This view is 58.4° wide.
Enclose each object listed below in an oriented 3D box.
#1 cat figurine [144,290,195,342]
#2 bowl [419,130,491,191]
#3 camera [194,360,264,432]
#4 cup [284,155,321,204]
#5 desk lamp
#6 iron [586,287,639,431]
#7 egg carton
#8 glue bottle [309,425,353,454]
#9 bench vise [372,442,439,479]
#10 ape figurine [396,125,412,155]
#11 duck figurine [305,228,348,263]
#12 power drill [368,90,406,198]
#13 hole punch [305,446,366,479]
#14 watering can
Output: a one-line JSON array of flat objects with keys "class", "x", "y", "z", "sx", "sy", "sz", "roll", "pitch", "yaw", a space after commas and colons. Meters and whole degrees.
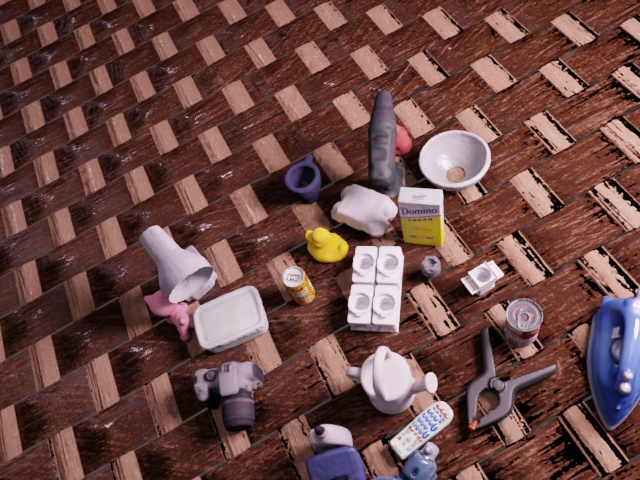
[{"class": "cat figurine", "x": -0.348, "y": 0.166, "z": 1.343, "sx": 0.127, "sy": 0.118, "sz": 0.067, "roll": 37, "pitch": 76, "yaw": 28}, {"class": "bowl", "x": 0.325, "y": -0.179, "z": 1.383, "sx": 0.167, "sy": 0.075, "sz": 0.167, "roll": -6, "pitch": 61, "yaw": 11}, {"class": "camera", "x": -0.196, "y": 0.335, "z": 1.221, "sx": 0.143, "sy": 0.101, "sz": 0.136, "roll": -14, "pitch": 60, "yaw": 7}, {"class": "cup", "x": -0.032, "y": -0.147, "z": 1.446, "sx": 0.091, "sy": 0.095, "sz": 0.118, "roll": 7, "pitch": 64, "yaw": 18}, {"class": "desk lamp", "x": -0.327, "y": 0.065, "z": 1.337, "sx": 0.118, "sy": 0.214, "sz": 0.202, "roll": -41, "pitch": 60, "yaw": -9}, {"class": "iron", "x": 0.569, "y": 0.216, "z": 1.066, "sx": 0.118, "sy": 0.142, "sz": 0.258, "roll": 11, "pitch": 65, "yaw": 20}, {"class": "egg carton", "x": 0.107, "y": -0.070, "z": 1.383, "sx": 0.150, "sy": 0.069, "sz": 0.107, "roll": 22, "pitch": 70, "yaw": 24}, {"class": "glue bottle", "x": 0.012, "y": 0.379, "z": 1.101, "sx": 0.078, "sy": 0.173, "sz": 0.037, "roll": -16, "pitch": 59, "yaw": 6}, {"class": "bench vise", "x": 0.128, "y": 0.443, "z": 1.009, "sx": 0.121, "sy": 0.220, "sz": 0.207, "roll": 13, "pitch": 66, "yaw": 21}, {"class": "ape figurine", "x": 0.193, "y": -0.261, "z": 1.452, "sx": 0.078, "sy": 0.092, "sz": 0.076, "roll": -42, "pitch": 60, "yaw": -10}, {"class": "duck figurine", "x": 0.012, "y": 0.005, "z": 1.357, "sx": 0.104, "sy": 0.086, "sz": 0.077, "roll": 15, "pitch": 67, "yaw": 21}, {"class": "power drill", "x": 0.156, "y": -0.206, "z": 1.363, "sx": 0.075, "sy": 0.209, "sz": 0.229, "roll": -2, "pitch": 62, "yaw": 14}, {"class": "hole punch", "x": 0.037, "y": 0.457, "z": 1.100, "sx": 0.108, "sy": 0.091, "sz": 0.101, "roll": -19, "pitch": 59, "yaw": 4}, {"class": "watering can", "x": 0.137, "y": 0.268, "z": 1.118, "sx": 0.172, "sy": 0.194, "sz": 0.101, "roll": -14, "pitch": 59, "yaw": 7}]
